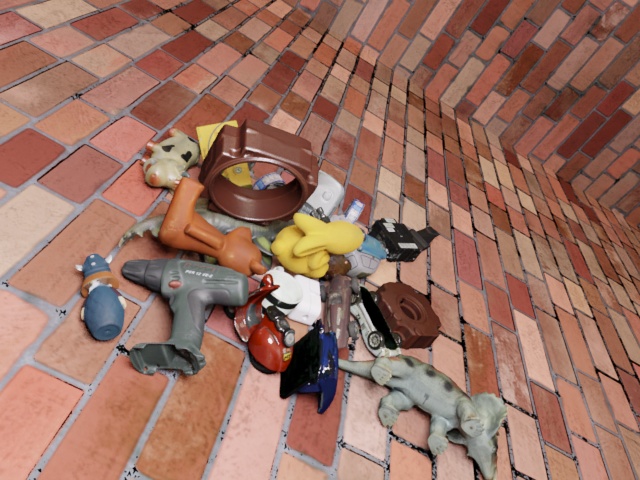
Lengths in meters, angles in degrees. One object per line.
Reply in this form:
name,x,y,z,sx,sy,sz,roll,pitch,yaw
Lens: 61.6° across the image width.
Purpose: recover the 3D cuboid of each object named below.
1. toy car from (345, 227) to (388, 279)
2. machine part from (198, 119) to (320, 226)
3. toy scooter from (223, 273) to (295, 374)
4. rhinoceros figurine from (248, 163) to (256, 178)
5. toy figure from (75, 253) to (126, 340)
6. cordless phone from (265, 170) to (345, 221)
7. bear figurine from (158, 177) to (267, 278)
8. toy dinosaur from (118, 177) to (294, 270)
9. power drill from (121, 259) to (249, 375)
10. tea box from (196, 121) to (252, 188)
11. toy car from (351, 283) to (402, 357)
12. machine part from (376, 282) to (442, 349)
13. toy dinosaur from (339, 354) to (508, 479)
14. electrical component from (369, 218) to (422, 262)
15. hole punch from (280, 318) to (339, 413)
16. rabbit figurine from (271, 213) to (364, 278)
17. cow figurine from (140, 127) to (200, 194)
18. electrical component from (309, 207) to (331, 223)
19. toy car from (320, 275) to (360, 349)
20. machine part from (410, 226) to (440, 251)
toy car,0.089,0.042,1.293,0.161,0.109,0.103,25,55,-38
machine part,-0.118,-0.120,1.027,0.201,0.201,0.087,15,51,-25
toy scooter,-0.097,0.138,0.953,0.075,0.135,0.184,-8,53,-49
rhinoceros figurine,-0.216,-0.193,1.338,0.112,0.073,0.190,28,30,-31
toy figure,-0.351,0.087,0.858,0.064,0.057,0.155,6,41,-36
cordless phone,-0.045,-0.114,1.298,0.184,0.146,0.089,27,12,-36
bear figurine,-0.180,-0.013,0.955,0.196,0.120,0.132,20,79,-15
toy dinosaur,-0.189,-0.029,1.117,0.471,0.105,0.199,1,49,-35
power drill,-0.240,0.116,0.877,0.232,0.085,0.207,3,38,3
tea box,-0.219,-0.179,1.232,0.098,0.068,0.169,-14,72,-9
toy car,0.112,0.176,1.169,0.073,0.056,0.202,13,39,-42
machine part,0.201,0.173,1.252,0.179,0.056,0.179,25,32,-17
toy dinosaur,0.203,0.297,1.049,0.405,0.131,0.192,35,15,13
electrical component,0.201,-0.002,1.477,0.115,0.058,0.134,5,43,-41
hole punch,-0.002,0.228,0.949,0.092,0.116,0.142,33,32,-19
rabbit figurine,-0.002,-0.003,1.076,0.162,0.173,0.122,28,58,-55
cow figurine,-0.327,-0.169,1.193,0.127,0.085,0.195,28,32,-1
electrical component,0.008,-0.028,1.240,0.063,0.021,0.094,-32,97,-57
toy car,0.036,0.143,1.103,0.202,0.089,0.053,-80,153,-55
machine part,0.303,-0.008,1.596,0.084,0.039,0.139,42,34,21
